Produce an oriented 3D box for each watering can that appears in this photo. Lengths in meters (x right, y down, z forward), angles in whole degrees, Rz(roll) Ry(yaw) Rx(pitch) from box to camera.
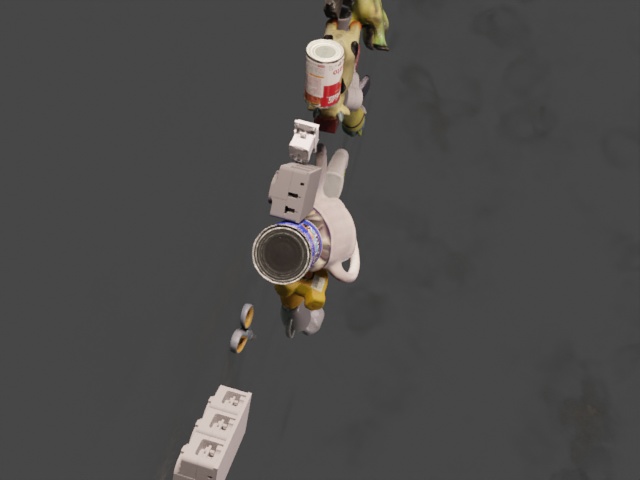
[{"bbox_3d":[0.004,-0.060,1.200,0.226,0.103,0.349,-13,84,-59],"label":"watering can"}]

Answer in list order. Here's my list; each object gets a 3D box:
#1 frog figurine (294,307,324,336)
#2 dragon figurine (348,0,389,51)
[{"bbox_3d":[-0.037,0.216,1.598,0.140,0.123,0.156,-43,165,-42],"label":"frog figurine"},{"bbox_3d":[0.111,-0.563,1.176,0.416,0.122,0.239,-66,161,-71],"label":"dragon figurine"}]
